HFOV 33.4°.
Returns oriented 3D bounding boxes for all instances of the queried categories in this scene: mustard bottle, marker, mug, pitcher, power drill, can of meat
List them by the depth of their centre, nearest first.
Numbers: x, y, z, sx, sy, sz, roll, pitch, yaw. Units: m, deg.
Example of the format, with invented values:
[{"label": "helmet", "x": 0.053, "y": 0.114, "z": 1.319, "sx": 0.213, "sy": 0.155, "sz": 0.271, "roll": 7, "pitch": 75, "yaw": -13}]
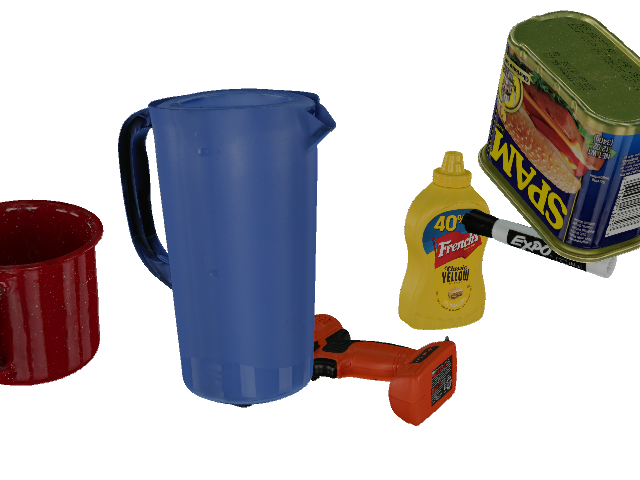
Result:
[{"label": "can of meat", "x": 0.128, "y": -0.054, "z": 0.537, "sx": 0.057, "sy": 0.084, "sz": 0.102, "roll": -15, "pitch": 46, "yaw": -19}, {"label": "mug", "x": -0.174, "y": 0.036, "z": 0.615, "sx": 0.093, "sy": 0.081, "sz": 0.117, "roll": 4, "pitch": 26, "yaw": 5}, {"label": "marker", "x": 0.158, "y": 0.000, "z": 0.786, "sx": 0.121, "sy": 0.020, "sz": 0.020, "roll": 20, "pitch": 12, "yaw": 34}, {"label": "pitcher", "x": -0.073, "y": 0.000, "z": 0.856, "sx": 0.144, "sy": 0.243, "sz": 0.149, "roll": -7, "pitch": 15, "yaw": -21}, {"label": "power drill", "x": 0.022, "y": 0.124, "z": 1.015, "sx": 0.188, "sy": 0.057, "sz": 0.184, "roll": 9, "pitch": 20, "yaw": 30}, {"label": "mustard bottle", "x": 0.137, "y": -0.002, "z": 1.153, "sx": 0.096, "sy": 0.192, "sz": 0.058, "roll": -5, "pitch": 20, "yaw": -21}]
